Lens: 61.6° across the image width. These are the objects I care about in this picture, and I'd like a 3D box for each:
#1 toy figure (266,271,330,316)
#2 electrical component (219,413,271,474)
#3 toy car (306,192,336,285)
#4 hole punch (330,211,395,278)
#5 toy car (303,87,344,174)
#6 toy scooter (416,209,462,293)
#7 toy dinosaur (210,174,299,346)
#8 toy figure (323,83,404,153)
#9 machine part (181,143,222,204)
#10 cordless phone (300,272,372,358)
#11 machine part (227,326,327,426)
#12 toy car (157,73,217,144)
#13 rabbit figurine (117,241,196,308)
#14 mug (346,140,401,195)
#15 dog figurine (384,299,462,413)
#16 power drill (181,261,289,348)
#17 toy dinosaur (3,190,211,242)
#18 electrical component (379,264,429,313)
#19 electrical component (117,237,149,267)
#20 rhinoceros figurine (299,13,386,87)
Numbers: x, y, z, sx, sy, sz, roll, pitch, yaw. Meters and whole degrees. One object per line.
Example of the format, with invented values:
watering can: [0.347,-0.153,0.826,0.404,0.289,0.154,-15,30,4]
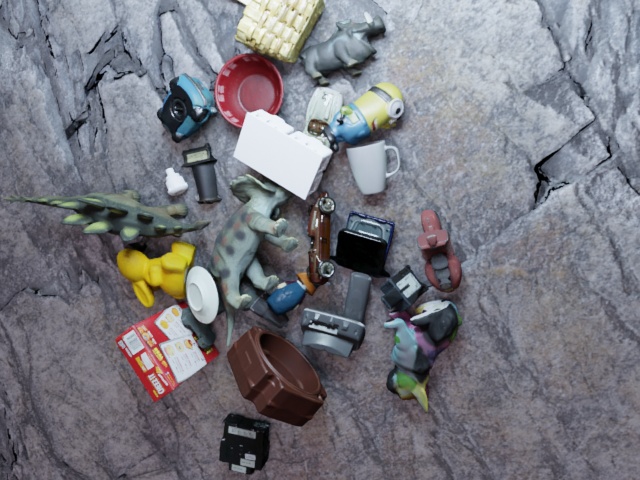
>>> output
toy figure: [-0.048,0.108,1.208,0.154,0.058,0.064,-35,132,-14]
electrical component: [-0.184,0.501,1.311,0.115,0.058,0.134,10,100,15]
toy car: [-0.002,-0.004,1.159,0.053,0.089,0.202,2,84,-16]
hole punch: [0.097,0.008,1.167,0.142,0.092,0.115,15,132,9]
toy car: [-0.003,-0.228,1.166,0.074,0.056,0.201,19,101,11]
toy scooter: [0.242,0.029,1.099,0.075,0.135,0.183,-16,95,14]
toy dinosaur: [-0.170,0.016,1.177,0.192,0.131,0.404,36,98,31]
toy figure: [0.090,-0.256,1.108,0.180,0.082,0.089,-28,89,1]
machine part: [-0.275,-0.150,1.257,0.084,0.039,0.138,-15,92,7]
cordless phone: [0.036,0.152,1.187,0.147,0.089,0.184,14,103,13]
machine part: [-0.091,0.291,1.168,0.087,0.201,0.201,-47,129,9]
toy car: [-0.286,-0.293,1.203,0.109,0.103,0.161,53,131,8]
rabbit figurine: [-0.394,0.072,1.276,0.173,0.122,0.162,13,124,-8]
mug: [0.118,-0.153,1.138,0.110,0.081,0.107,-6,106,15]
dog figurine: [0.224,0.251,1.152,0.192,0.108,0.219,-14,98,13]
power drill: [-0.212,0.165,1.261,0.207,0.086,0.232,-41,85,19]
toy dinosaur: [-0.480,-0.063,1.238,0.472,0.198,0.105,7,96,12]
electrical component: [0.167,0.113,1.134,0.075,0.119,0.047,48,144,6]
electrical component: [-0.456,0.027,1.311,0.021,0.063,0.094,41,105,9]
rhinoceros figurine: [0.050,-0.400,1.126,0.190,0.073,0.112,-21,81,18]
